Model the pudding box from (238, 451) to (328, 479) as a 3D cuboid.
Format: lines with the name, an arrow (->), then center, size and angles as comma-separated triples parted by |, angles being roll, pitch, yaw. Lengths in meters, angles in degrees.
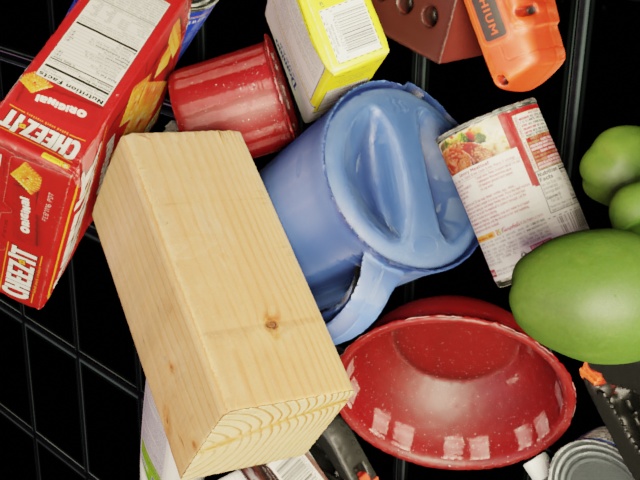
pudding box -> -0.019, 0.218, 0.909 | 0.113, 0.039, 0.090 | 56, 155, -10

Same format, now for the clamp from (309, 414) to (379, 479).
clamp -> -0.017, 0.147, 0.911 | 0.172, 0.039, 0.120 | 34, 147, 32

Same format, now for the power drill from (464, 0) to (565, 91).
power drill -> 0.168, -0.148, 0.583 | 0.188, 0.057, 0.184 | -22, 84, 47

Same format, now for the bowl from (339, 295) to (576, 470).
bowl -> 0.090, 0.088, 0.725 | 0.162, 0.055, 0.162 | 6, 134, 6

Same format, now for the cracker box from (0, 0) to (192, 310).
cracker box -> -0.172, -0.080, 0.773 | 0.072, 0.213, 0.164 | 24, 140, -4

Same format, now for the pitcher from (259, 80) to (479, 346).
pitcher -> -0.005, 0.001, 0.772 | 0.243, 0.149, 0.145 | -31, 84, 53

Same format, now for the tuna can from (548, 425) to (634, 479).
tuna can -> 0.192, 0.164, 0.691 | 0.086, 0.033, 0.086 | 21, 119, 43

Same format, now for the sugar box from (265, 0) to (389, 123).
sugar box -> 0.000, -0.141, 0.718 | 0.176, 0.048, 0.093 | 150, 101, -86

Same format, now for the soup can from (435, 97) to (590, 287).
soup can -> 0.123, -0.029, 0.670 | 0.069, 0.068, 0.102 | -26, 85, 50

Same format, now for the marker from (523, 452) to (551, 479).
marker -> 0.180, 0.202, 0.731 | 0.121, 0.020, 0.020 | 58, 138, 15

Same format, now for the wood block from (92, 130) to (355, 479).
wood block -> -0.069, 0.036, 0.690 | 0.090, 0.090, 0.206 | -57, 47, 45

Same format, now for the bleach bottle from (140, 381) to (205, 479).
bleach bottle -> -0.146, 0.201, 1.064 | 0.103, 0.068, 0.251 | 62, 147, 38

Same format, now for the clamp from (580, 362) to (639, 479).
clamp -> 0.213, 0.132, 0.592 | 0.210, 0.036, 0.164 | -136, 38, -62

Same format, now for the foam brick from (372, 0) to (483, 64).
foam brick -> 0.071, -0.156, 0.691 | 0.078, 0.051, 0.053 | 36, 129, 34

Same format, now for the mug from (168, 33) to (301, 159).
mug -> -0.065, -0.105, 0.822 | 0.117, 0.081, 0.093 | -97, -11, -64

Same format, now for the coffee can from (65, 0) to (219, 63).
coffee can -> -0.154, -0.188, 0.892 | 0.141, 0.102, 0.103 | -44, 71, 47
